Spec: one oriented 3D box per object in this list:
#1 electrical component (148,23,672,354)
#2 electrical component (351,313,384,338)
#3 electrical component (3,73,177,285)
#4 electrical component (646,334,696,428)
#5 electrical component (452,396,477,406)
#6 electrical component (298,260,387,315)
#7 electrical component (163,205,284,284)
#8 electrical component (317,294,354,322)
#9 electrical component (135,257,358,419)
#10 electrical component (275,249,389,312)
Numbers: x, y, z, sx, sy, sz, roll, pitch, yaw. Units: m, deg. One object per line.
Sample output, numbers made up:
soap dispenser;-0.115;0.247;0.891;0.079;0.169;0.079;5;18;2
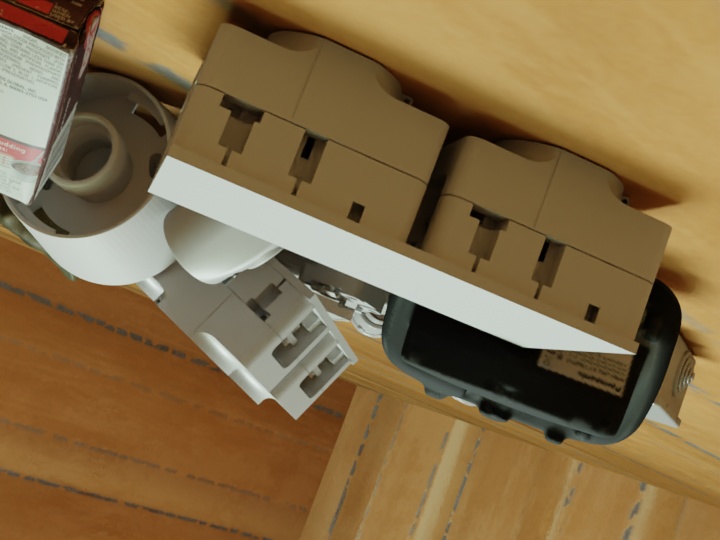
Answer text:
electrical component;0.016;-0.029;0.435;0.186;0.060;0.105;23;172;-13
electrical component;0.018;0.029;0.896;0.048;0.048;0.062;22;165;-6
electrical component;-0.133;-0.048;0.554;0.099;0.099;0.064;19;166;14
electrical component;0.164;0.059;0.693;0.100;0.048;0.100;17;171;28
electrical component;0.077;0.052;0.769;0.051;0.080;0.080;22;174;37
electrical component;-0.001;-0.012;0.588;0.042;0.063;0.081;18;172;25
electrical component;-0.049;-0.038;0.533;0.044;0.077;0.079;50;-155;-14
electrical component;-0.047;0.007;0.863;0.089;0.055;0.050;23;172;-18
electrical component;-0.097;-0.001;0.627;0.186;0.060;0.105;41;171;25
electrical component;-0.016;-0.011;0.683;0.100;0.048;0.100;23;172;-15
